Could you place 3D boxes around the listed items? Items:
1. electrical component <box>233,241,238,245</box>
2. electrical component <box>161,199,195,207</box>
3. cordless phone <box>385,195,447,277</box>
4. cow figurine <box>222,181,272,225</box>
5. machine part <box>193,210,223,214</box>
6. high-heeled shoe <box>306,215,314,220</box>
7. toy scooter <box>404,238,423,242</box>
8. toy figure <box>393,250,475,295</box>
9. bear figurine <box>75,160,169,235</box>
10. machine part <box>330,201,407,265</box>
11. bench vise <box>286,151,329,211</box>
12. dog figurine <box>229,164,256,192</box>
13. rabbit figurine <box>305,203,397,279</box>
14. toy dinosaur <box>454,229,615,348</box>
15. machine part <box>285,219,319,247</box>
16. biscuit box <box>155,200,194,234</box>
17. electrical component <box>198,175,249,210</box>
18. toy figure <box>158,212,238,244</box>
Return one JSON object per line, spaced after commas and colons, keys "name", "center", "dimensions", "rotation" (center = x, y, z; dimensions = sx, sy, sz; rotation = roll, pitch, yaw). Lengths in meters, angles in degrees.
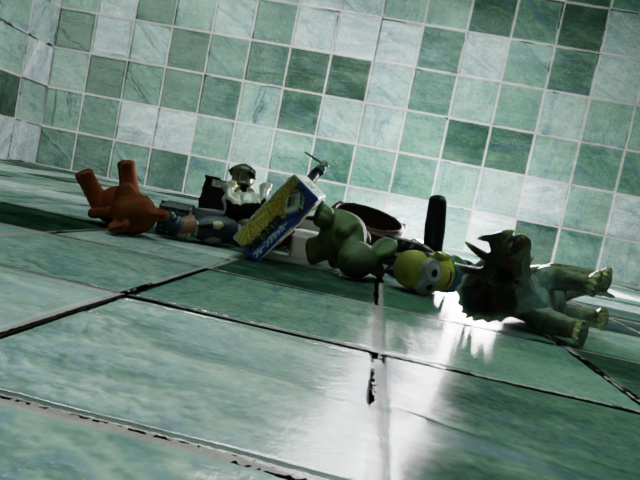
{"name": "electrical component", "center": [-0.145, 0.005, 1.134], "dimensions": [0.063, 0.021, 0.094], "rotation": [13, 4, 13]}
{"name": "electrical component", "center": [-0.405, -0.086, 1.509], "dimensions": [0.102, 0.045, 0.078], "rotation": [11, 3, -9]}
{"name": "cordless phone", "center": [0.204, -0.005, 1.109], "dimensions": [0.089, 0.184, 0.147], "rotation": [5, 6, -23]}
{"name": "cow figurine", "center": [-0.127, -0.071, 1.161], "dimensions": [0.167, 0.098, 0.068], "rotation": [1, -38, -18]}
{"name": "machine part", "center": [-0.246, -0.048, 1.303], "dimensions": [0.139, 0.084, 0.039], "rotation": [3, 32, 2]}
{"name": "high-heeled shoe", "center": [-0.042, -0.027, 1.486], "dimensions": [0.248, 0.086, 0.145], "rotation": [14, -1, -38]}
{"name": "toy scooter", "center": [0.273, 0.038, 1.501], "dimensions": [0.135, 0.075, 0.184], "rotation": [11, -1, -16]}
{"name": "toy figure", "center": [0.209, 0.059, 0.980], "dimensions": [0.089, 0.082, 0.180], "rotation": [-1, -1, 44]}
{"name": "bear figurine", "center": [-0.365, -0.077, 0.989], "dimensions": [0.120, 0.131, 0.196], "rotation": [-20, 14, -27]}
{"name": "machine part", "center": [0.111, -0.023, 1.363], "dimensions": [0.201, 0.087, 0.201], "rotation": [21, 23, 11]}
{"name": "bench vise", "center": [-0.054, -0.127, 1.508], "dimensions": [0.129, 0.240, 0.223], "rotation": [37, -26, -8]}
{"name": "dog figurine", "center": [-0.206, -0.123, 1.567], "dimensions": [0.173, 0.190, 0.121], "rotation": [15, 5, 27]}
{"name": "rabbit figurine", "center": [0.059, 0.026, 1.012], "dimensions": [0.159, 0.121, 0.170], "rotation": [17, 20, -21]}
{"name": "toy dinosaur", "center": [0.343, 0.082, 0.847], "dimensions": [0.192, 0.131, 0.404], "rotation": [15, -1, 35]}
{"name": "machine part", "center": [-0.003, -0.004, 1.256], "dimensions": [0.244, 0.079, 0.079], "rotation": [15, 5, 30]}
{"name": "biscuit box", "center": [-0.308, -0.048, 1.153], "dimensions": [0.063, 0.059, 0.203], "rotation": [10, 5, -11]}
{"name": "electrical component", "center": [-0.251, -0.090, 1.366], "dimensions": [0.115, 0.134, 0.058], "rotation": [14, 3, -13]}
{"name": "toy figure", "center": [-0.235, -0.024, 1.036], "dimensions": [0.154, 0.064, 0.058], "rotation": [3, 45, -32]}
